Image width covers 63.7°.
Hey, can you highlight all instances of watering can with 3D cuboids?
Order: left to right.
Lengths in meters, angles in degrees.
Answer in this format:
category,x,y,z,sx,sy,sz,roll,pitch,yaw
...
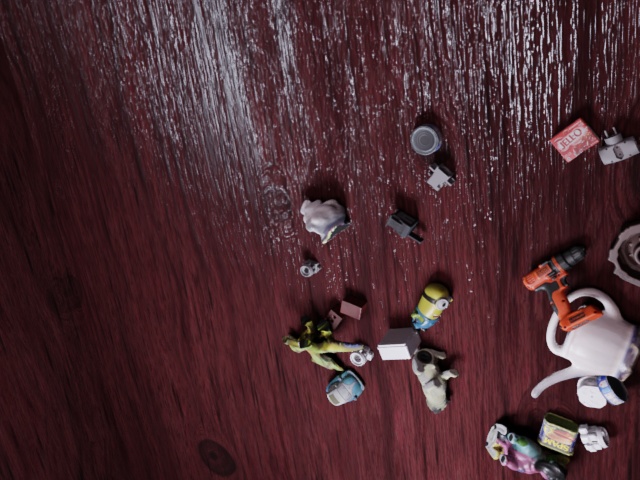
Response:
category,x,y,z,sx,sy,sz,roll,pitch,yaw
watering can,0.715,0.303,1.376,0.226,0.104,0.344,21,102,26

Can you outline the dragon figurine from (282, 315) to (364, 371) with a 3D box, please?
category,x,y,z,sx,sy,sz,roll,pitch,yaw
dragon figurine,0.019,0.398,1.872,0.411,0.124,0.238,11,147,38

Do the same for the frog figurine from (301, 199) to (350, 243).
category,x,y,z,sx,sy,sz,roll,pitch,yaw
frog figurine,0.005,-0.085,1.694,0.137,0.122,0.161,-43,73,4
